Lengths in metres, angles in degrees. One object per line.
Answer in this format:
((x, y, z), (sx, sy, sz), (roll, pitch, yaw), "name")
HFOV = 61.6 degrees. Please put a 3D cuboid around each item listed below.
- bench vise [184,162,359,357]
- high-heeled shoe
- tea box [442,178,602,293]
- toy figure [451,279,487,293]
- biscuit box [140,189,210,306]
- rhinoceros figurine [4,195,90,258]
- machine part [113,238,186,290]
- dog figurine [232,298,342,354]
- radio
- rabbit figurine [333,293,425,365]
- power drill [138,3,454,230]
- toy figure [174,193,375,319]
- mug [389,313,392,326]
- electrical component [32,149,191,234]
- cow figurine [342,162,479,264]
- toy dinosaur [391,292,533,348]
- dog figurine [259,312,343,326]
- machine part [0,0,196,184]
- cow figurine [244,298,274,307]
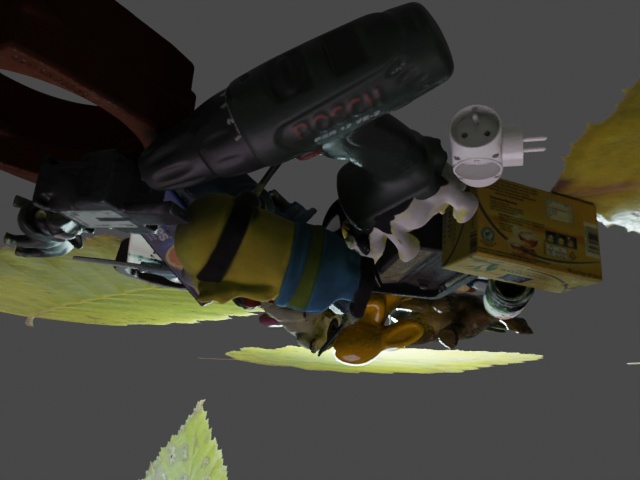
((-0.036, 0.006, 0.611), (0.240, 0.129, 0.223), (45, 163, -2), "bench vise")
((-0.002, -0.002, 0.755), (0.249, 0.086, 0.145), (9, 136, 55), "high-heeled shoe")
((0.227, -0.004, 0.608), (0.169, 0.098, 0.068), (13, 159, -17), "tea box")
((0.240, 0.054, 0.842), (0.064, 0.058, 0.154), (54, 145, -12), "toy figure")
((-0.161, -0.015, 0.607), (0.063, 0.059, 0.202), (-26, 128, 4), "biscuit box")
((-0.398, -0.016, 0.794), (0.112, 0.073, 0.190), (15, 159, -22), "rhinoceros figurine")
((-0.269, 0.042, 0.952), (0.179, 0.056, 0.179), (6, 161, 2), "machine part")
((-0.066, 0.132, 1.004), (0.191, 0.121, 0.172), (6, 124, 29), "dog figurine")
((0.145, 0.020, 0.738), (0.131, 0.073, 0.229), (9, 161, -8), "radio")
((0.085, 0.130, 0.894), (0.162, 0.173, 0.122), (24, 157, -3), "rabbit figurine")
((0.004, -0.076, 0.432), (0.232, 0.086, 0.207), (-27, 149, 19), "power drill")
((-0.038, 0.014, 0.480), (0.180, 0.089, 0.082), (12, -170, -6), "toy figure")
((0.106, 0.195, 1.204), (0.109, 0.107, 0.081), (12, 162, -11), "mug")
((-0.163, -0.037, 0.441), (0.119, 0.048, 0.074), (-3, 160, 22), "electrical component")
((0.072, -0.028, 0.571), (0.098, 0.068, 0.167), (30, 128, -30), "cow figurine")
((0.226, 0.146, 1.006), (0.198, 0.105, 0.472), (2, 176, -24), "toy dinosaur")
((-0.009, 0.143, 1.094), (0.219, 0.108, 0.191), (11, 161, -6), "dog figurine")
((-0.217, -0.119, 0.426), (0.201, 0.087, 0.201), (-8, 155, 34), "machine part")
((-0.090, 0.032, 0.791), (0.085, 0.127, 0.195), (-7, -170, -40), "cow figurine")
